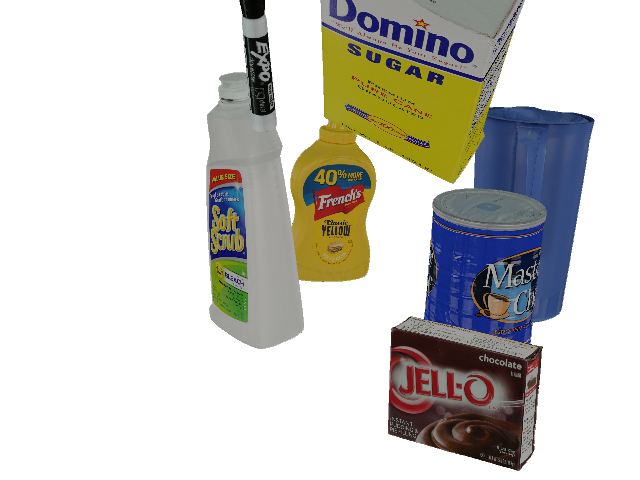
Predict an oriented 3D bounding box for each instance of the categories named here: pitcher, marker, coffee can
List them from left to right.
[{"bbox_3d":[-0.044,-0.130,0.745,0.020,0.121,0.020,-2,41,2],"label":"marker"},{"bbox_3d":[0.150,0.033,0.989,0.103,0.140,0.103,2,20,-1],"label":"coffee can"},{"bbox_3d":[0.235,-0.030,1.234,0.149,0.243,0.145,-6,17,-32],"label":"pitcher"}]

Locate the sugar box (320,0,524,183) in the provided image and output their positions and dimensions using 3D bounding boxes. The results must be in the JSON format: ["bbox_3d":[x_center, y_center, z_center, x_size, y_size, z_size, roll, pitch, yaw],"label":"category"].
[{"bbox_3d":[0.048,-0.097,0.562,0.093,0.048,0.176,28,-13,11],"label":"sugar box"}]

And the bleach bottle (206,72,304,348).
[{"bbox_3d":[-0.069,-0.031,0.978,0.068,0.251,0.103,-21,30,-31],"label":"bleach bottle"}]

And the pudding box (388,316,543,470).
[{"bbox_3d":[0.107,0.113,0.807,0.114,0.090,0.039,10,20,28],"label":"pudding box"}]

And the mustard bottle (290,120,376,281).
[{"bbox_3d":[0.014,-0.051,1.193,0.096,0.192,0.058,0,18,-16],"label":"mustard bottle"}]
